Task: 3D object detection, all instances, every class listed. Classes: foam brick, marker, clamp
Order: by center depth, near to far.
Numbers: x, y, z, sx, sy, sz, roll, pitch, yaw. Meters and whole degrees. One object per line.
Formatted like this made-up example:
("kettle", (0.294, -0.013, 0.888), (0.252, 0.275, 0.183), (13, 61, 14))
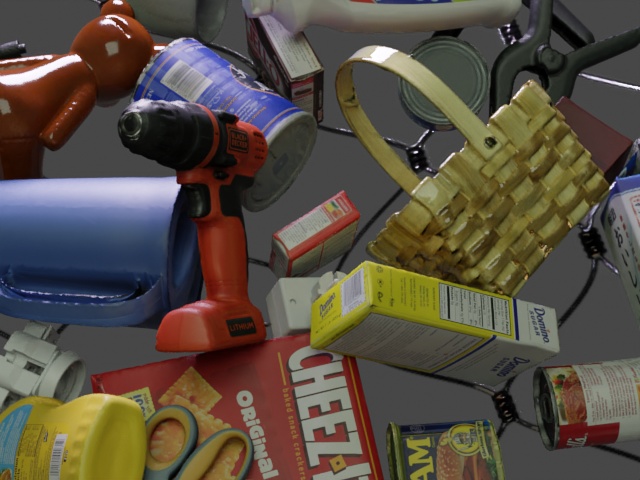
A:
("foam brick", (0.235, -0.081, 0.974), (0.078, 0.051, 0.053), (39, 72, 19))
("clamp", (0.225, -0.168, 1.009), (0.120, 0.039, 0.171), (28, 88, 5))
("marker", (-0.352, -0.177, 1.060), (0.121, 0.020, 0.020), (-14, 64, -5))
("clamp", (0.192, -0.265, 1.074), (0.164, 0.036, 0.210), (4, 68, 2))

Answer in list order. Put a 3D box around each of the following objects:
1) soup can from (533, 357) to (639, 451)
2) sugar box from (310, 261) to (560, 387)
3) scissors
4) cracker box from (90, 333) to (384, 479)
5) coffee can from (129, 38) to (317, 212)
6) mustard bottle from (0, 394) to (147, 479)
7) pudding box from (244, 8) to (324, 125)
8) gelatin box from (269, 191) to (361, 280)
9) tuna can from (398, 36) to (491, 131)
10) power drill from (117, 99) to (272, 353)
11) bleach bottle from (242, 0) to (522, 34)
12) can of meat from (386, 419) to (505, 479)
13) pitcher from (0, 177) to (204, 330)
("soup can", (0.230, 0.130, 0.859), (0.102, 0.068, 0.068), (-6, 63, -2))
("sugar box", (0.091, 0.069, 0.842), (0.176, 0.093, 0.048), (13, 60, -25))
("scissors", (-0.136, 0.202, 0.783), (0.201, 0.016, 0.096), (-41, 69, -17))
("cracker box", (-0.064, 0.170, 0.847), (0.213, 0.072, 0.164), (-11, 64, -4))
("coffee can", (-0.088, -0.105, 0.968), (0.140, 0.103, 0.102), (35, 69, 17))
("mustard bottle", (-0.212, 0.168, 0.817), (0.192, 0.058, 0.096), (-9, 69, 44))
("pudding box", (-0.034, -0.170, 1.006), (0.039, 0.090, 0.113), (-24, 66, -11))
("gelatin box", (-0.006, 0.001, 0.919), (0.073, 0.089, 0.030), (-32, 76, -14))
("tuna can", (0.116, -0.146, 1.006), (0.086, 0.034, 0.086), (0, 83, 2))
("power drill", (-0.091, -0.010, 0.813), (0.057, 0.184, 0.187), (-2, 88, 25))
("bleach bottle", (0.053, -0.227, 0.971), (0.250, 0.068, 0.102), (-13, 87, -18))
("can of meat", (0.100, 0.193, 0.839), (0.084, 0.057, 0.102), (-4, 64, -3))
("pitcher", (-0.224, 0.012, 0.897), (0.243, 0.149, 0.145), (2, 73, 7))
